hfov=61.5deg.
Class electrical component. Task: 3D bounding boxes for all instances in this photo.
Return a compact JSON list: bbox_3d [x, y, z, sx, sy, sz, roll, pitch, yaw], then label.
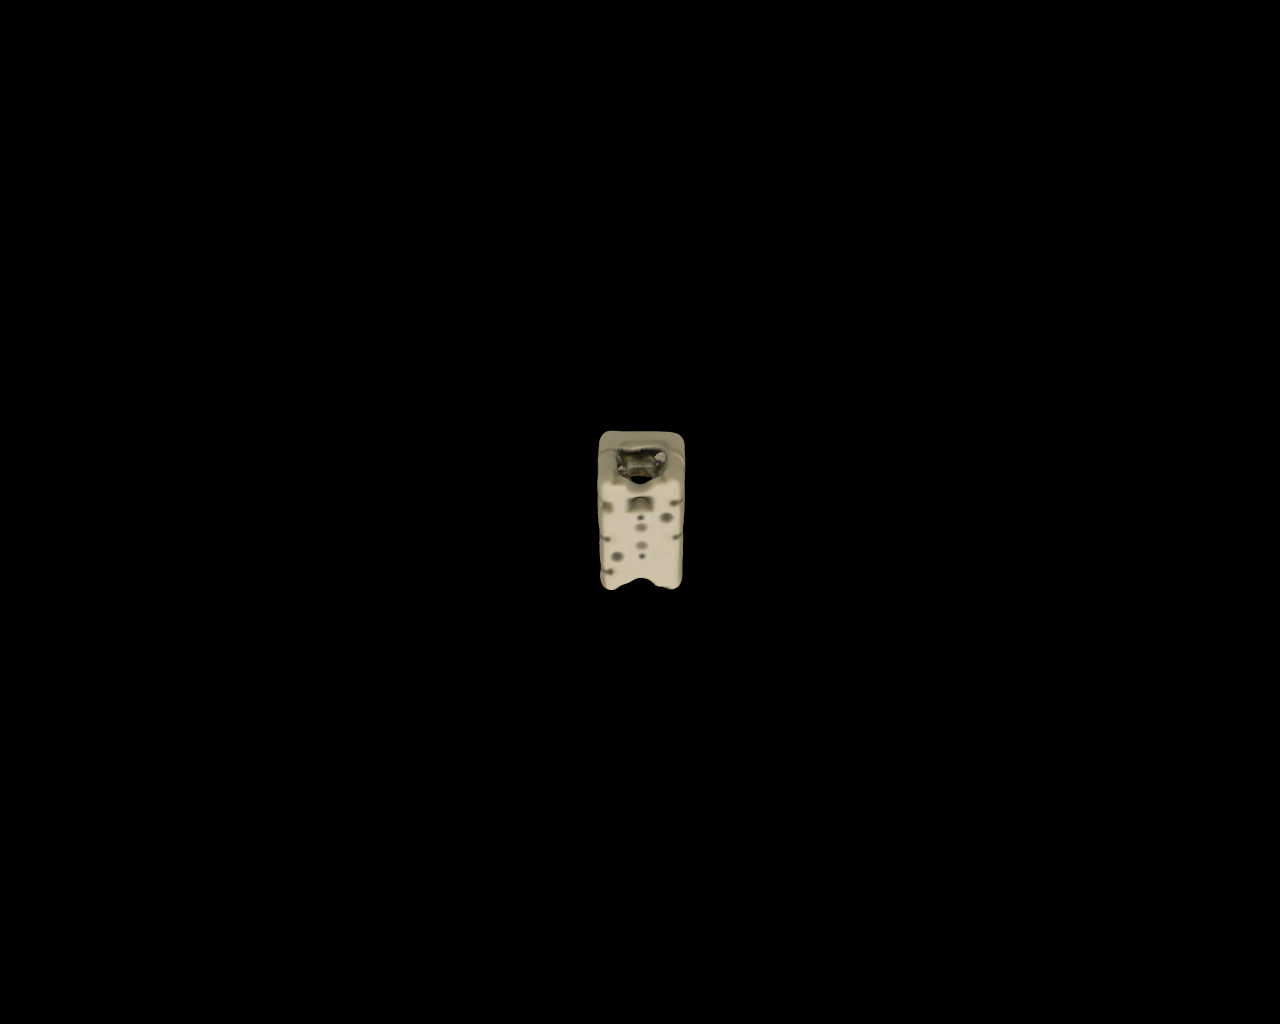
[{"bbox_3d":[0.001,-0.003,0.650,0.050,0.089,0.056,0,40,0],"label":"electrical component"}]
